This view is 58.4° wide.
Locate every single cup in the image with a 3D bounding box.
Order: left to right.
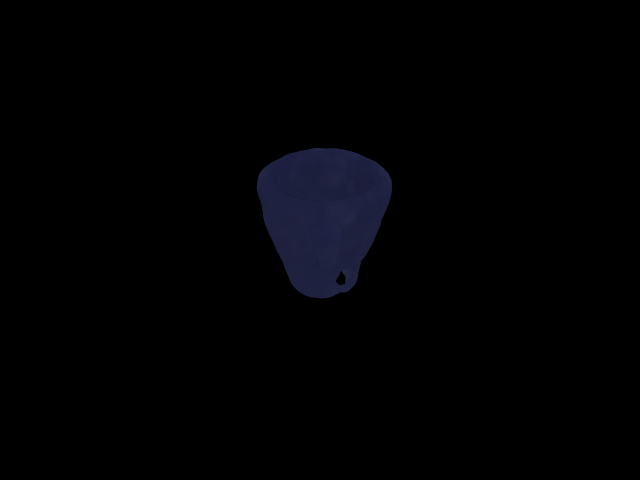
[{"bbox_3d":[0.004,0.001,0.400,0.091,0.095,0.117,-1,34,-2],"label":"cup"}]
